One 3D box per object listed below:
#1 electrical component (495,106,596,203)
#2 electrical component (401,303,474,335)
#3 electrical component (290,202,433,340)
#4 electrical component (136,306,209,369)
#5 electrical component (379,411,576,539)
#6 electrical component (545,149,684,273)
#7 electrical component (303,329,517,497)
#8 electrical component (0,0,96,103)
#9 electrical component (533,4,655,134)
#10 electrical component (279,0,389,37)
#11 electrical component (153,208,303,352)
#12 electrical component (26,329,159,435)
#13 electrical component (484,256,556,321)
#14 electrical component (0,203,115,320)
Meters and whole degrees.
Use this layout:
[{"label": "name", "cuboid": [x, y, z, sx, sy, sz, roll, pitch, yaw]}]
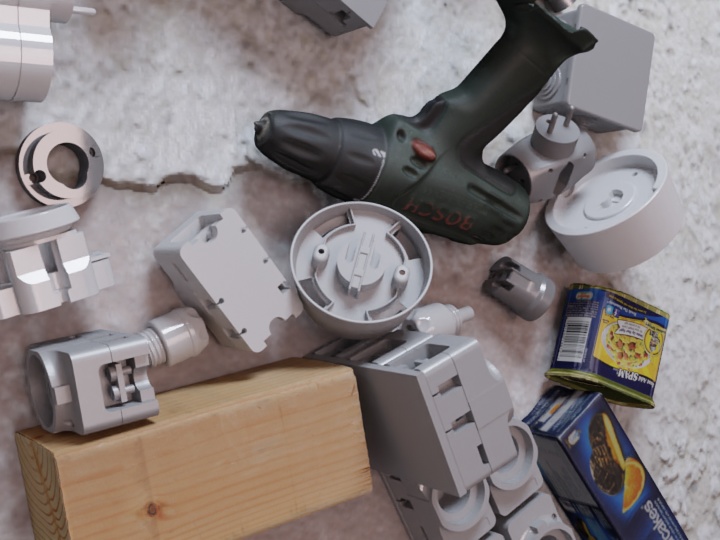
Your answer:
[{"label": "electrical component", "cuboid": [0.157, -0.100, 0.882, 0.077, 0.043, 0.079, -25, 145, -30]}, {"label": "electrical component", "cuboid": [0.064, 0.042, 0.844, 0.061, 0.035, 0.035, -17, 100, -33]}, {"label": "electrical component", "cuboid": [0.000, 0.000, 0.756, 0.099, 0.064, 0.099, 1, 69, -4]}, {"label": "electrical component", "cuboid": [-0.134, 0.049, 0.720, 0.061, 0.035, 0.035, -24, 103, -27]}, {"label": "electrical component", "cuboid": [0.099, 0.197, 0.852, 0.105, 0.060, 0.186, -32, 107, -28]}, {"label": "electrical component", "cuboid": [0.217, -0.044, 0.900, 0.108, 0.108, 0.060, -48, 120, -22]}, {"label": "electrical component", "cuboid": [0.035, 0.093, 0.758, 0.062, 0.150, 0.089, -27, 104, -28]}, {"label": "electrical component", "cuboid": [-0.200, -0.173, 0.666, 0.074, 0.052, 0.138, -1, 90, -32]}, {"label": "electrical component", "cuboid": [0.199, -0.168, 0.919, 0.100, 0.048, 0.099, 13, 84, -32]}, {"label": "electrical component", "cuboid": [-0.051, -0.263, 0.754, 0.186, 0.060, 0.105, 35, 72, -27]}, {"label": "electrical component", "cuboid": [-0.092, 0.007, 0.733, 0.050, 0.056, 0.089, -44, 112, -24]}, {"label": "electrical component", "cuboid": [-0.170, 0.068, 0.665, 0.056, 0.089, 0.050, -12, 97, -32]}, {"label": "electrical component", "cuboid": [0.131, 0.015, 0.884, 0.046, 0.040, 0.040, 31, 74, -22]}, {"label": "electrical component", "cuboid": [-0.198, -0.008, 0.667, 0.078, 0.058, 0.057, -19, 103, -31]}]
